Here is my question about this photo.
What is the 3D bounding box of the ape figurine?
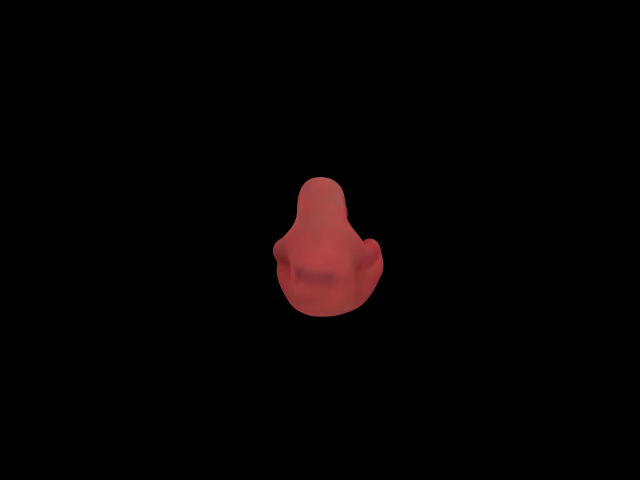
[{"bbox_3d":[0.004,0.001,0.400,0.077,0.092,0.076,6,17,19],"label":"ape figurine"}]
